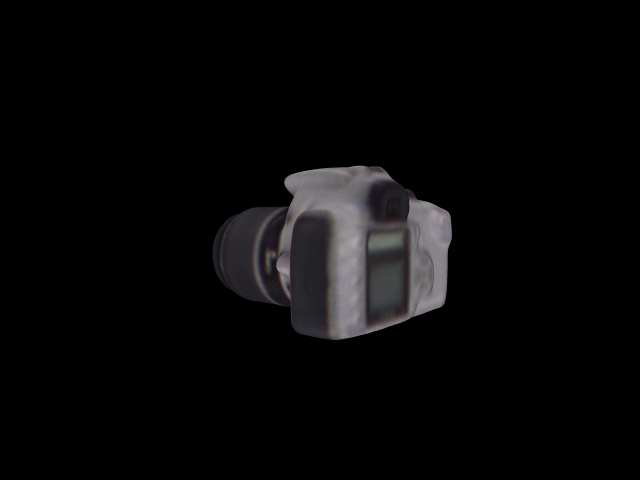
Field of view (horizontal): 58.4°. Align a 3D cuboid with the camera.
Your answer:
[{"bbox_3d":[0.004,0.001,0.400,0.136,0.101,0.144,3,5,37],"label":"camera"}]
